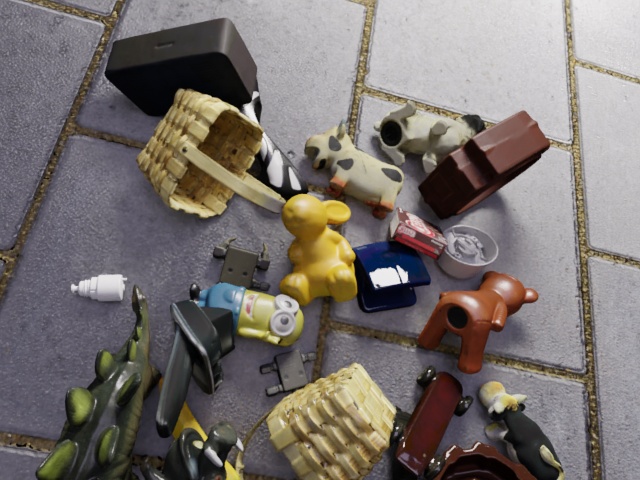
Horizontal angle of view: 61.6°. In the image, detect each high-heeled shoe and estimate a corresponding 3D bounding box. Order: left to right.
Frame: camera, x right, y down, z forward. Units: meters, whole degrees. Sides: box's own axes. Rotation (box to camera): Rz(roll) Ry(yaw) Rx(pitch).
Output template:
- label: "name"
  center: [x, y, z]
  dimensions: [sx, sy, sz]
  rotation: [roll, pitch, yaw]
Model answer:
- label: "high-heeled shoe"
  center: [-0.084, -0.190, 0.965]
  dimensions: [0.145, 0.086, 0.248]
  rotation: [6, 76, -4]

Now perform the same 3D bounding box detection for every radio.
- label: "radio"
  center: [-0.227, -0.281, 0.902]
  dimensions: [0.230, 0.131, 0.073]
  rotation: [-1, 66, 21]

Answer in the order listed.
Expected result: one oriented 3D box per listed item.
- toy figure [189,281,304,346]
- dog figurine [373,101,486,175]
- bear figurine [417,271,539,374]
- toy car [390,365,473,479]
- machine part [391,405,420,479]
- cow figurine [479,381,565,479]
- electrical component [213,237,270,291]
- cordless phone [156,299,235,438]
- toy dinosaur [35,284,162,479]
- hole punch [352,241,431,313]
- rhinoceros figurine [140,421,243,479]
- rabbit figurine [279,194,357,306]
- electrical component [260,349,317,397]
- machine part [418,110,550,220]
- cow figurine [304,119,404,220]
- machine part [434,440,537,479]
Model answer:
- label: "toy figure"
  center: [-0.114, 0.113, 0.835]
  dimensions: [0.180, 0.089, 0.082]
  rotation: [10, 80, 0]
- label: "dog figurine"
  center: [0.220, -0.213, 1.059]
  dimensions: [0.172, 0.121, 0.190]
  rotation: [38, 37, 23]
- label: "bear figurine"
  center: [0.275, 0.126, 0.918]
  dimensions: [0.120, 0.131, 0.196]
  rotation: [29, 25, 36]
- label: "toy car"
  center: [0.165, 0.275, 0.817]
  dimensions: [0.089, 0.053, 0.202]
  rotation: [39, 41, 8]
- label: "machine part"
  center: [0.134, 0.331, 0.821]
  dimensions: [0.084, 0.039, 0.139]
  rotation: [25, 55, -8]
- label: "cow figurine"
  center: [0.314, 0.302, 0.847]
  dimensions: [0.068, 0.098, 0.167]
  rotation: [-23, 75, -15]
- label: "electrical component"
  center: [-0.128, 0.038, 0.885]
  dimensions: [0.102, 0.045, 0.078]
  rotation: [9, 94, -7]
- label: "cordless phone"
  center: [-0.177, 0.189, 0.728]
  dimensions: [0.089, 0.146, 0.184]
  rotation: [7, 48, 0]
- label: "toy dinosaur"
  center: [-0.283, 0.270, 0.662]
  dimensions: [0.105, 0.198, 0.471]
  rotation: [9, 64, -6]
- label: "hole punch"
  center: [0.116, 0.052, 0.912]
  dimensions: [0.142, 0.092, 0.116]
  rotation: [-9, 66, -13]
- label: "rhinoceros figurine"
  center: [-0.173, 0.314, 0.691]
  dimensions: [0.112, 0.073, 0.190]
  rotation: [32, 98, 21]
- label: "rabbit figurine"
  center: [-0.002, -0.003, 0.854]
  dimensions: [0.122, 0.173, 0.162]
  rotation: [-7, 34, 28]
- label: "electrical component"
  center: [-0.045, 0.207, 0.842]
  dimensions: [0.094, 0.021, 0.063]
  rotation: [-12, 71, -19]
- label: "machine part"
  center: [0.294, -0.128, 0.967]
  dimensions: [0.201, 0.201, 0.087]
  rotation: [-30, 80, -23]
- label: "cow figurine"
  center: [0.061, -0.135, 0.979]
  dimensions: [0.195, 0.085, 0.127]
  rotation: [26, 70, 1]
- label: "machine part"
  center: [0.236, 0.390, 0.784]
  dimensions: [0.179, 0.056, 0.179]
  rotation: [-2, 48, 2]
